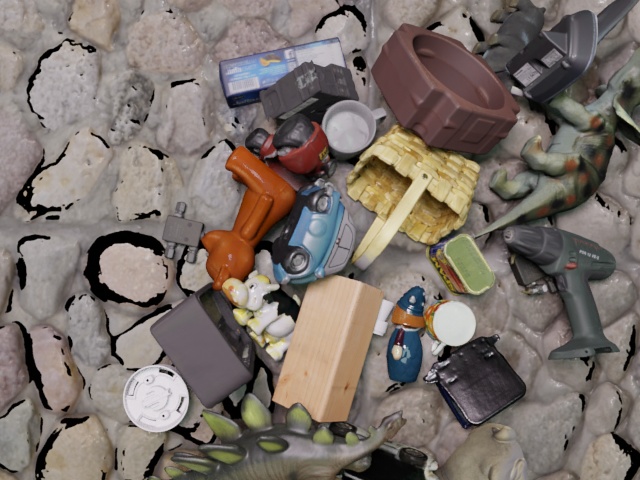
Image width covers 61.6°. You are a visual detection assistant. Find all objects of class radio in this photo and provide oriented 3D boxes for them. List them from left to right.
[{"bbox_3d":[-0.153,0.137,0.752,0.073,0.229,0.131,-35,93,-4],"label":"radio"}]

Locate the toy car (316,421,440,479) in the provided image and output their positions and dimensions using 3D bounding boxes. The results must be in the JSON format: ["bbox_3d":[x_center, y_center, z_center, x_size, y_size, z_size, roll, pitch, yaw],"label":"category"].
[{"bbox_3d":[0.080,0.332,0.809,0.202,0.056,0.073,13,85,26],"label":"toy car"}]

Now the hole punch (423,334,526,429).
[{"bbox_3d":[0.251,0.231,0.865,0.142,0.092,0.116,-31,62,-5],"label":"hole punch"}]

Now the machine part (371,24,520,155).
[{"bbox_3d":[0.192,-0.229,0.830,0.201,0.087,0.201,1,54,-34],"label":"machine part"}]

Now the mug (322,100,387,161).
[{"bbox_3d":[0.051,-0.174,0.857,0.109,0.107,0.081,-34,88,-6],"label":"mug"}]

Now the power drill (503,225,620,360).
[{"bbox_3d":[0.384,0.082,0.846,0.232,0.086,0.207,4,67,-31],"label":"power drill"}]

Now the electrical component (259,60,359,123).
[{"bbox_3d":[-0.009,-0.224,0.842,0.115,0.134,0.058,-18,83,36],"label":"electrical component"}]

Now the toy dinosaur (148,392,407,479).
[{"bbox_3d":[-0.097,0.318,0.759,0.471,0.105,0.198,-28,113,19],"label":"toy dinosaur"}]

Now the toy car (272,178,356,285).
[{"bbox_3d":[-0.002,-0.002,0.781,0.103,0.109,0.161,24,93,-19],"label":"toy car"}]

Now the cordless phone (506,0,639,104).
[{"bbox_3d":[0.395,-0.307,0.825,0.184,0.146,0.089,-40,89,-13],"label":"cordless phone"}]

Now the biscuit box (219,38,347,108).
[{"bbox_3d":[-0.062,-0.272,0.878,0.203,0.063,0.059,-14,88,-6],"label":"biscuit box"}]

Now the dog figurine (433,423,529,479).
[{"bbox_3d":[0.200,0.355,0.807,0.191,0.121,0.172,-7,106,-6],"label":"dog figurine"}]

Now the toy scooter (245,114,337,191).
[{"bbox_3d":[-0.031,-0.122,0.827,0.135,0.184,0.075,45,71,-26],"label":"toy scooter"}]

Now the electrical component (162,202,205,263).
[{"bbox_3d":[-0.216,-0.013,0.860,0.063,0.021,0.094,11,83,-5],"label":"electrical component"}]

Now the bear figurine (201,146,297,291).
[{"bbox_3d":[-0.128,-0.024,0.826,0.132,0.120,0.196,39,88,2],"label":"bear figurine"}]

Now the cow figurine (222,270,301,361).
[{"bbox_3d":[-0.077,0.099,0.804,0.098,0.167,0.068,-41,47,-17],"label":"cow figurine"}]

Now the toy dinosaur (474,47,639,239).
[{"bbox_3d":[0.419,-0.134,0.893,0.192,0.131,0.404,30,89,-2],"label":"toy dinosaur"}]

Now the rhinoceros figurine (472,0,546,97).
[{"bbox_3d":[0.325,-0.317,0.920,0.112,0.073,0.190,24,81,-14],"label":"rhinoceros figurine"}]

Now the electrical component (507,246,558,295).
[{"bbox_3d":[0.354,0.047,0.901,0.078,0.045,0.102,-16,87,-5],"label":"electrical component"}]

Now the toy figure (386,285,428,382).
[{"bbox_3d":[0.139,0.148,0.862,0.058,0.064,0.154,6,85,9],"label":"toy figure"}]
